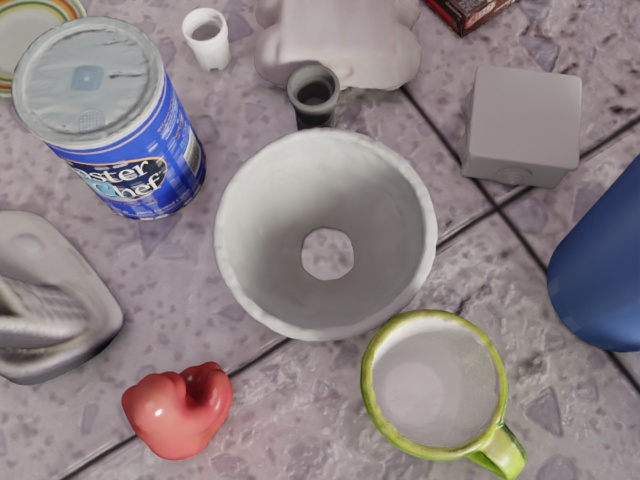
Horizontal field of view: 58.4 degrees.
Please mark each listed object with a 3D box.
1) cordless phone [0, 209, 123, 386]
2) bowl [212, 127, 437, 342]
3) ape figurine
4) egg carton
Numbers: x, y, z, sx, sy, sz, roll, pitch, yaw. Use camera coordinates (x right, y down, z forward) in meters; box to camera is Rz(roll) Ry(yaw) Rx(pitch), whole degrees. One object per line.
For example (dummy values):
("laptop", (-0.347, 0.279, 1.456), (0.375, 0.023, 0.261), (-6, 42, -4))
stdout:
("cordless phone", (-0.229, 0.024, 0.392), (0.147, 0.185, 0.094), (43, 78, 14))
("bowl", (0.004, 0.002, 0.451), (0.167, 0.075, 0.167), (0, 71, 1))
("ape figurine", (-0.106, 0.117, 0.407), (0.077, 0.092, 0.076), (10, 72, 5))
("egg carton", (0.016, -0.184, 0.516), (0.150, 0.069, 0.107), (0, 71, 2))
